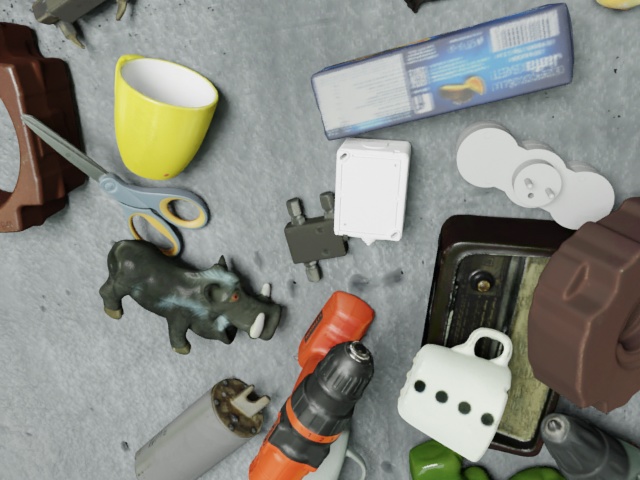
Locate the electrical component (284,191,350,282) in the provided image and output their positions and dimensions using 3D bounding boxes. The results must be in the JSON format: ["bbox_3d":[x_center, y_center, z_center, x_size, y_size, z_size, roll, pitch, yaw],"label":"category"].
[{"bbox_3d":[-0.001,-0.002,0.551,0.063,0.021,0.093,-8,110,15],"label":"electrical component"}]

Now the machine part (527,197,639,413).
[{"bbox_3d":[0.244,0.054,0.428,0.179,0.056,0.179,-12,118,-24],"label":"machine part"}]

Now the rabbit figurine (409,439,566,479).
[{"bbox_3d":[0.193,0.309,0.591,0.170,0.121,0.158,-8,115,0],"label":"rabbit figurine"}]

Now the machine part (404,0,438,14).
[{"bbox_3d":[0.128,-0.227,0.420,0.139,0.039,0.084,-18,116,17],"label":"machine part"}]

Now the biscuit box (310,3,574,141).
[{"bbox_3d":[0.098,-0.138,0.448,0.203,0.063,0.059,-10,109,16],"label":"biscuit box"}]

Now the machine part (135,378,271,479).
[{"bbox_3d":[-0.150,0.243,0.657,0.079,0.079,0.243,45,115,-8],"label":"machine part"}]

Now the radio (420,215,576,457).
[{"bbox_3d":[0.168,0.092,0.523,0.131,0.073,0.229,9,114,9],"label":"radio"}]

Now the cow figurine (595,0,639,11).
[{"bbox_3d":[0.232,-0.243,0.356,0.068,0.098,0.167,2,113,5],"label":"cow figurine"}]

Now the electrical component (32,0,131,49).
[{"bbox_3d":[-0.222,-0.230,0.495,0.102,0.045,0.078,-28,76,19],"label":"electrical component"}]

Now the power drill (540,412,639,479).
[{"bbox_3d":[0.337,0.211,0.493,0.207,0.086,0.231,-23,127,24],"label":"power drill"}]

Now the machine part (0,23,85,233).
[{"bbox_3d":[-0.354,-0.115,0.547,0.202,0.087,0.200,4,113,9],"label":"machine part"}]

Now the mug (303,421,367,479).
[{"bbox_3d":[0.003,0.253,0.626,0.110,0.081,0.107,24,106,7],"label":"mug"}]

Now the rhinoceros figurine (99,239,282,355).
[{"bbox_3d":[-0.134,0.057,0.573,0.190,0.073,0.112,25,119,-9],"label":"rhinoceros figurine"}]
